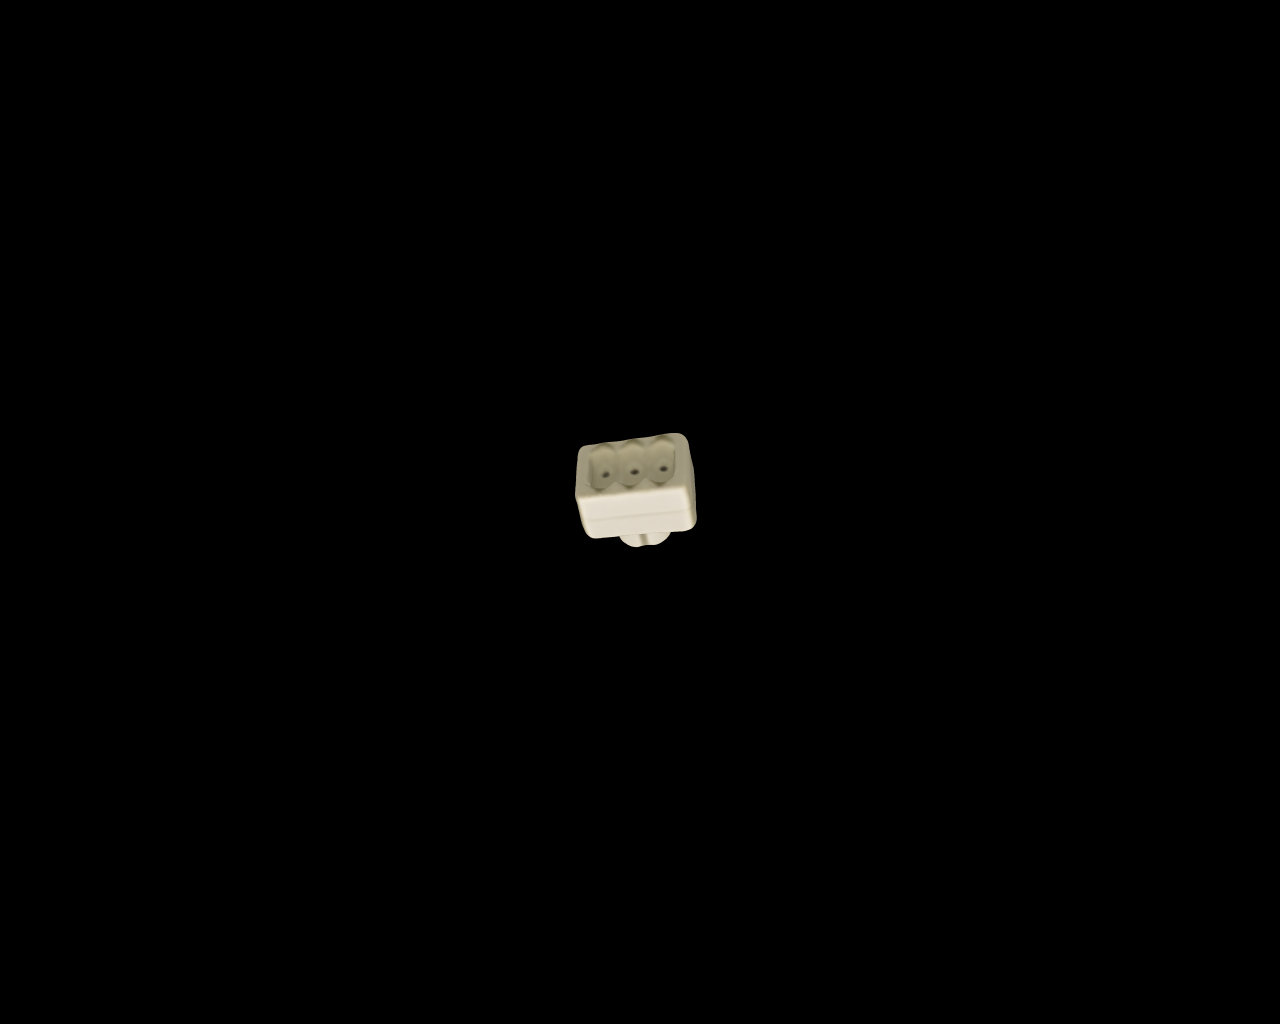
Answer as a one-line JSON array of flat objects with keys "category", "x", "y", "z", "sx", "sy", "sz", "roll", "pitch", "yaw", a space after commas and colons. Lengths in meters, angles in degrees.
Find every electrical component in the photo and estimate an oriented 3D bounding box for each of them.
[{"category": "electrical component", "x": 0.001, "y": -0.003, "z": 0.650, "sx": 0.066, "sy": 0.047, "sz": 0.076, "roll": -6, "pitch": -43, "yaw": 7}]
